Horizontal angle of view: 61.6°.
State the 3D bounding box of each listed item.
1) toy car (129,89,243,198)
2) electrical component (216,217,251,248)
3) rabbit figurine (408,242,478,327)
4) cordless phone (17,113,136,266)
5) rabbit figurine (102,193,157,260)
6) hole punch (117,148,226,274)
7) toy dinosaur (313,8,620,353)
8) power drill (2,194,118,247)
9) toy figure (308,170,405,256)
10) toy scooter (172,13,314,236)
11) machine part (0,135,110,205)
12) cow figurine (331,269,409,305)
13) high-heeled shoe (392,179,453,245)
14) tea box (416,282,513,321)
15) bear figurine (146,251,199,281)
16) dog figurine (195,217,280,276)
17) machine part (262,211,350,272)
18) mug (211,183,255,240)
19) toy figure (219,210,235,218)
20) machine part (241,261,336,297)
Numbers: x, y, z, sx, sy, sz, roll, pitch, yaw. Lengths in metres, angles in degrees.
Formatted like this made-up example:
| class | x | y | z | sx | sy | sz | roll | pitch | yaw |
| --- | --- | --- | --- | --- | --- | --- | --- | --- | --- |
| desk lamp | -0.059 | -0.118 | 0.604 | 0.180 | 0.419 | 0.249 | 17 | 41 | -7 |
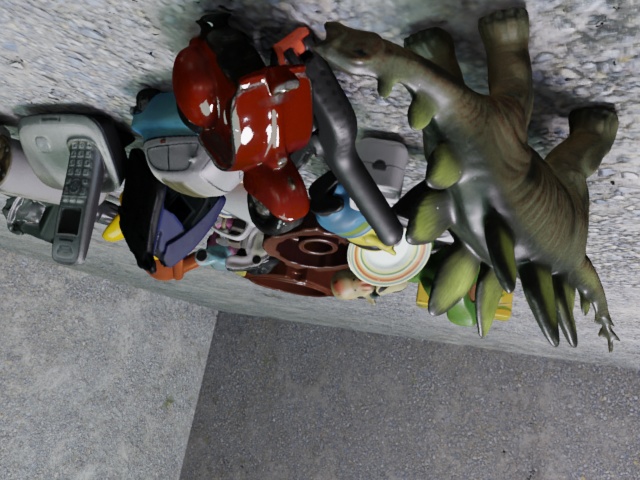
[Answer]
| class | x | y | z | sx | sy | sz | roll | pitch | yaw |
| --- | --- | --- | --- | --- | --- | --- | --- | --- | --- |
| toy car | -0.123 | -0.096 | 0.545 | 0.162 | 0.103 | 0.109 | 2 | 163 | 26 |
| electrical component | -0.127 | -0.032 | 0.836 | 0.045 | 0.102 | 0.078 | 16 | 157 | -4 |
| rabbit figurine | 0.191 | 0.059 | 0.919 | 0.170 | 0.121 | 0.159 | 19 | 172 | 44 |
| cordless phone | -0.316 | -0.062 | 0.667 | 0.147 | 0.184 | 0.088 | 5 | 170 | 23 |
| rabbit figurine | -0.239 | -0.057 | 0.757 | 0.122 | 0.162 | 0.173 | 24 | 148 | -4 |
| hole punch | -0.182 | -0.036 | 0.642 | 0.092 | 0.115 | 0.142 | 1 | -150 | -41 |
| toy dinosaur | 0.164 | -0.018 | 0.432 | 0.471 | 0.198 | 0.105 | 24 | 164 | -39 |
| power drill | -0.438 | -0.056 | 0.918 | 0.232 | 0.086 | 0.207 | 25 | -166 | -25 |
| toy figure | 0.047 | -0.036 | 0.705 | 0.089 | 0.082 | 0.180 | 15 | 176 | 38 |
| toy scooter | -0.055 | -0.102 | 0.398 | 0.075 | 0.184 | 0.135 | -23 | 159 | -22 |
| machine part | -0.391 | -0.093 | 0.769 | 0.079 | 0.079 | 0.243 | 5 | 176 | 25 |
| cow figurine | 0.100 | 0.078 | 1.032 | 0.195 | 0.085 | 0.127 | -7 | 175 | -40 |
| high-heeled shoe | 0.154 | -0.014 | 0.637 | 0.249 | 0.086 | 0.145 | -2 | 155 | -29 |
| tea box | 0.270 | 0.089 | 1.003 | 0.170 | 0.098 | 0.068 | 6 | 167 | 14 |
| bear figurine | -0.299 | 0.000 | 1.120 | 0.120 | 0.132 | 0.196 | 44 | 132 | 3 |
| dog figurine | -0.145 | 0.018 | 1.041 | 0.192 | 0.108 | 0.219 | 6 | 170 | 8 |
| machine part | -0.002 | -0.003 | 0.876 | 0.179 | 0.056 | 0.179 | 4 | 156 | 2 |
| mug | -0.111 | -0.059 | 0.700 | 0.107 | 0.109 | 0.080 | 22 | 177 | 17 |
| toy figure | -0.101 | -0.054 | 0.778 | 0.154 | 0.058 | 0.064 | 15 | 141 | -9 |
| machine part | -0.062 | 0.070 | 1.219 | 0.201 | 0.087 | 0.201 | 2 | 162 | 36 |
